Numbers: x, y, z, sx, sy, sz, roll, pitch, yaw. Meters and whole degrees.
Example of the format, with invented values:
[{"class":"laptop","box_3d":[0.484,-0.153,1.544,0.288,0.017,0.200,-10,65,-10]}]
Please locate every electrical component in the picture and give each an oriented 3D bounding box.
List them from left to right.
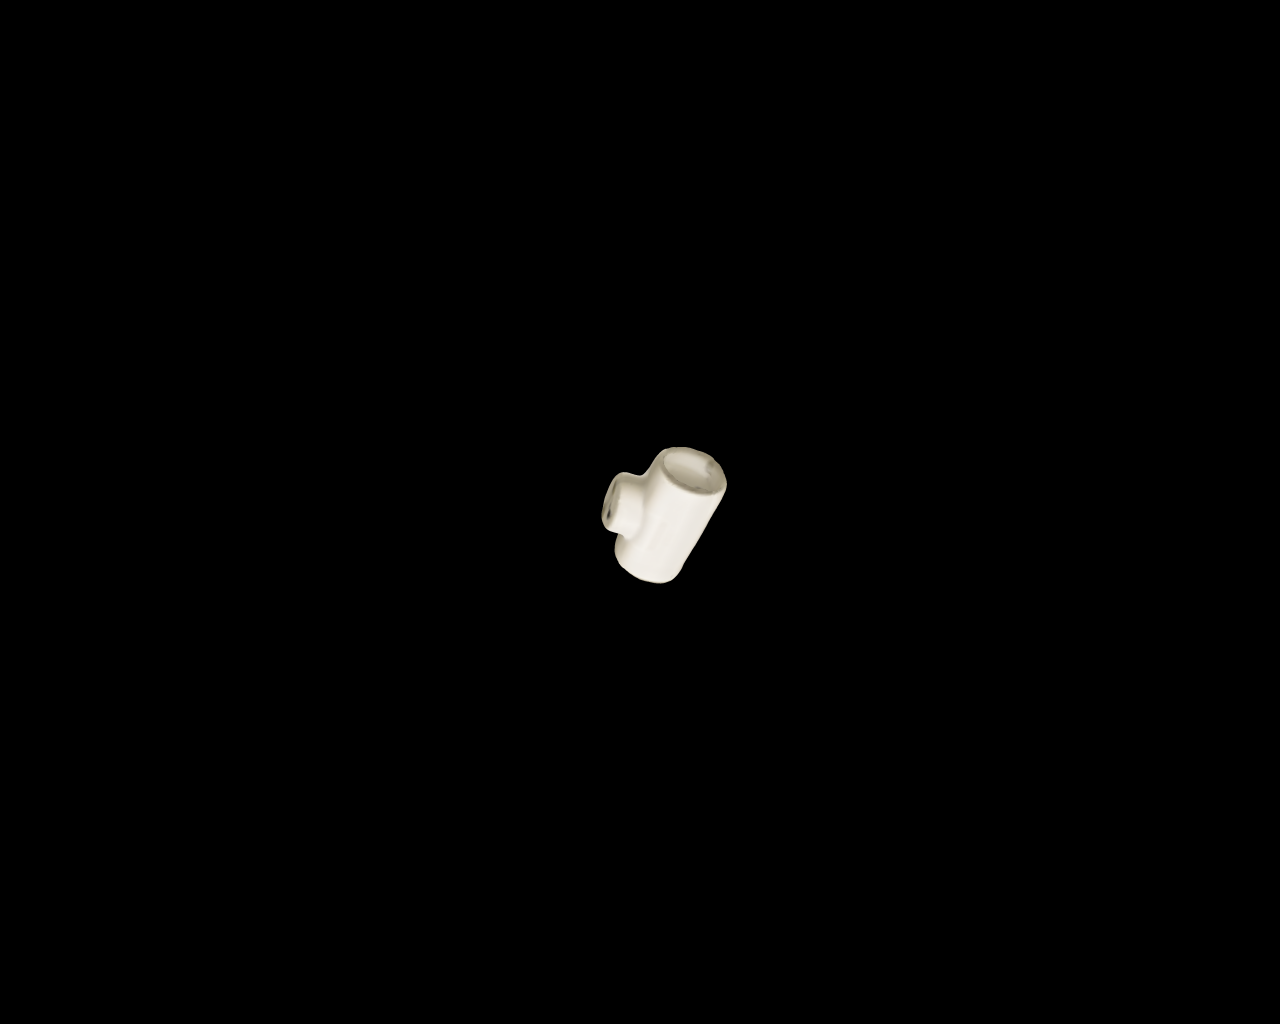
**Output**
[{"class":"electrical component","box_3d":[0.001,-0.003,0.650,0.079,0.077,0.043,16,40,-13]}]
